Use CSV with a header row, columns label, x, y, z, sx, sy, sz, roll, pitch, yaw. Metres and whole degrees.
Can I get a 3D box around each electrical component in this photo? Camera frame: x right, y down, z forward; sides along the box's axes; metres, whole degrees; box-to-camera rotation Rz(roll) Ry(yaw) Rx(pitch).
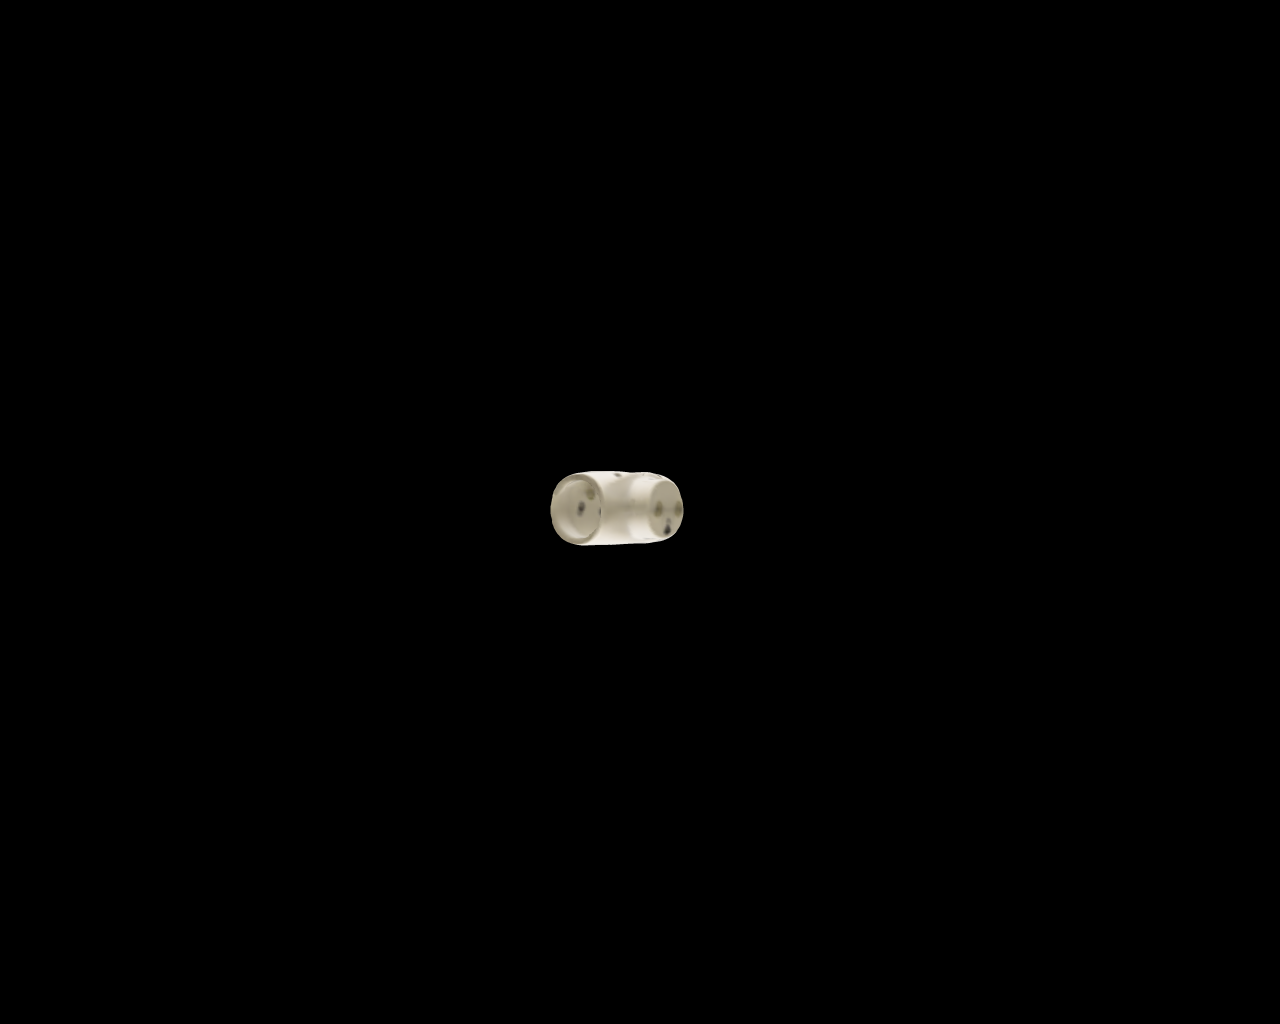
label,x,y,z,sx,sy,sz,roll,pitch,yaw
electrical component,0.001,-0.003,0.650,0.079,0.043,0.077,0,0,39
